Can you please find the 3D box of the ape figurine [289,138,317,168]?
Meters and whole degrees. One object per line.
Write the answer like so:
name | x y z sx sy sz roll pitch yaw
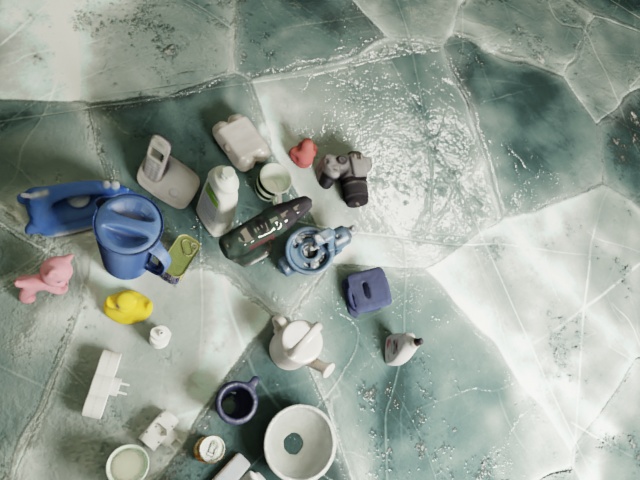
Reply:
ape figurine | -0.040 -0.239 1.527 0.078 0.092 0.076 4 70 -18

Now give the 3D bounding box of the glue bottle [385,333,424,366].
glue bottle | 0.208 0.258 1.390 0.037 0.173 0.078 7 69 -17

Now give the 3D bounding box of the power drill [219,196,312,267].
power drill | -0.137 -0.014 1.346 0.230 0.208 0.075 -31 83 -26

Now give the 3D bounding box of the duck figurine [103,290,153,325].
duck figurine | -0.420 0.141 1.257 0.105 0.086 0.077 7 69 -17

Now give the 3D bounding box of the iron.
iron | -0.530 -0.096 1.273 0.259 0.141 0.118 -15 77 -24

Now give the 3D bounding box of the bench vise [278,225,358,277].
bench vise | 0.004 -0.004 1.386 0.121 0.219 0.208 44 63 0

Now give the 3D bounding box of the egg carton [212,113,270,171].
egg carton | -0.206 -0.253 1.486 0.107 0.069 0.150 -35 85 -27

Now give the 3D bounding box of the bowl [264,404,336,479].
bowl | -0.052 0.456 1.281 0.168 0.074 0.167 7 69 -17

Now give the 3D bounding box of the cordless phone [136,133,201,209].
cordless phone | -0.348 -0.164 1.338 0.148 0.184 0.094 31 64 -6

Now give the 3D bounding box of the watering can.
watering can | -0.038 0.237 1.298 0.173 0.193 0.101 28 64 -8

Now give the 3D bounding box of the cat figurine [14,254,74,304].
cat figurine | -0.577 0.077 1.207 0.128 0.117 0.067 -19 78 -24

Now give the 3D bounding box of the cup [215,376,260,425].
cup | -0.182 0.350 1.261 0.092 0.094 0.118 42 63 -1

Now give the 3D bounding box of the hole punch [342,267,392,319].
hole punch | 0.118 0.132 1.450 0.101 0.091 0.108 -9 74 -22

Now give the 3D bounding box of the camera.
camera | 0.077 -0.162 1.536 0.143 0.100 0.137 -4 72 -21

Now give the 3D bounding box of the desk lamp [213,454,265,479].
desk lamp | -0.185 0.528 1.130 0.118 0.213 0.203 45 63 1
